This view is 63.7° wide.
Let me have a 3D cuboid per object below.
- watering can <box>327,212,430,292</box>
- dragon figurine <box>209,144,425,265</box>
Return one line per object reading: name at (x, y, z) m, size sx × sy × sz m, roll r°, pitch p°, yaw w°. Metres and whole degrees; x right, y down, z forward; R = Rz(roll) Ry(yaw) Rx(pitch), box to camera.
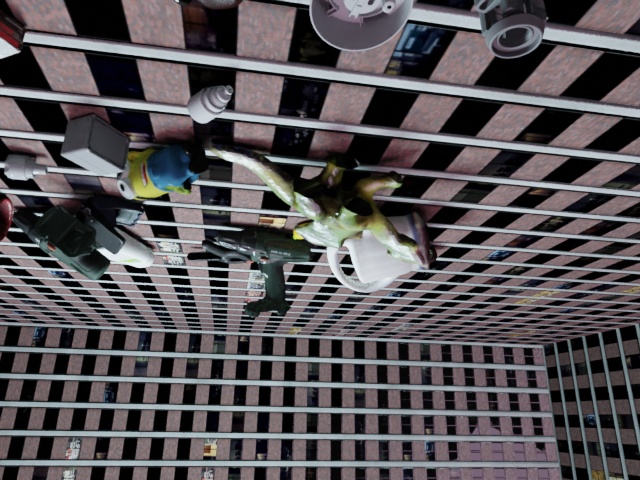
watering can at (0.118, -0.003, 1.089) m, size 0.224 × 0.106 × 0.340 m, roll -15°, pitch 136°, yaw 5°
dragon figurine at (0.003, -0.047, 0.928) m, size 0.410 × 0.125 × 0.237 m, roll 19°, pitch 148°, yaw 2°
